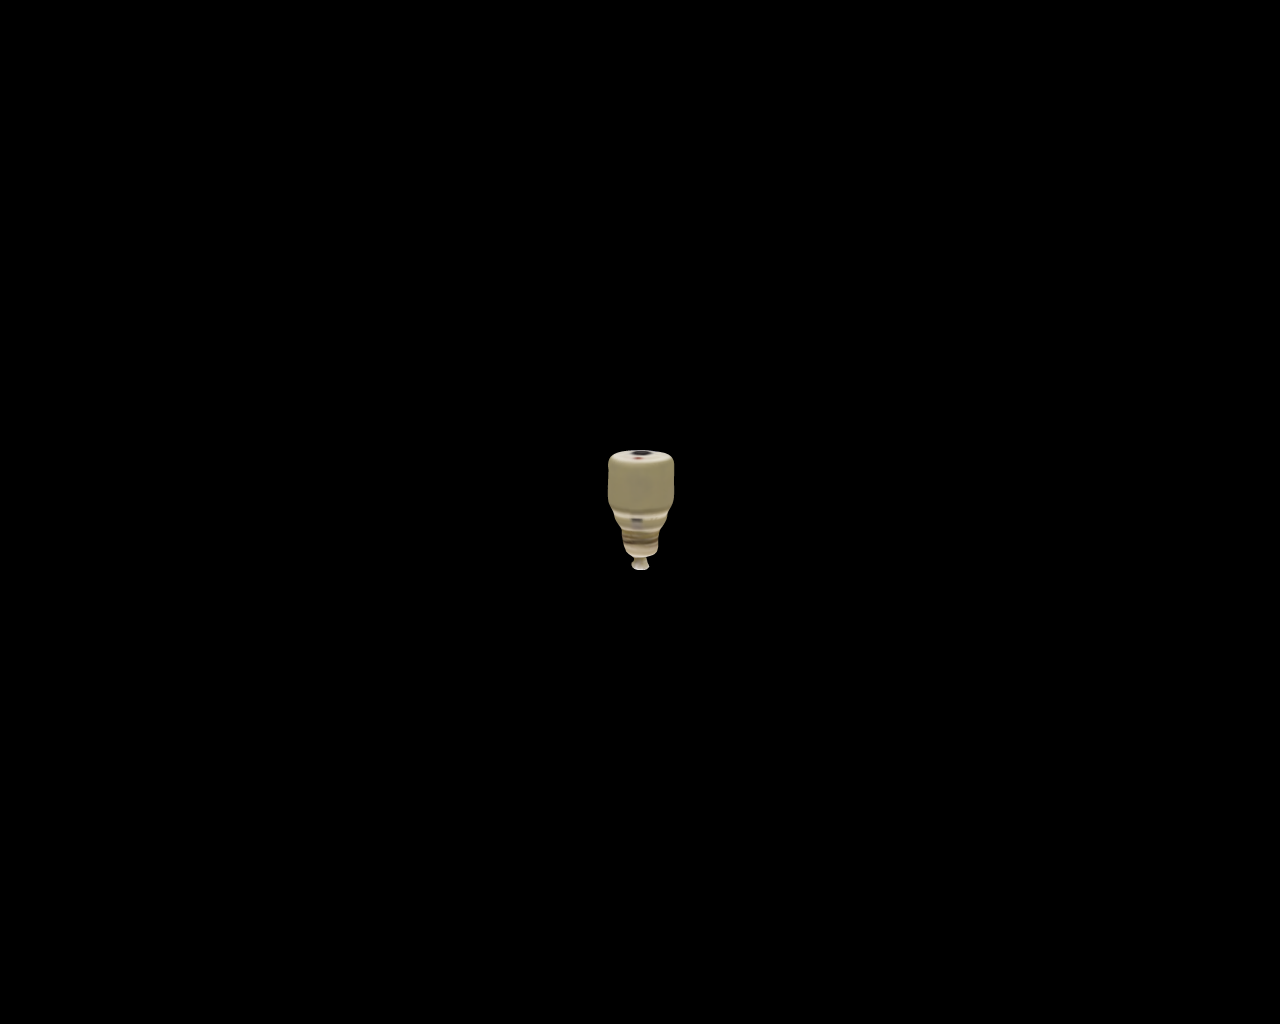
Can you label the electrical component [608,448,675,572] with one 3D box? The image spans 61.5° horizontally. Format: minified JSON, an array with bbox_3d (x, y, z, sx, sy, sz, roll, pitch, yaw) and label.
[{"bbox_3d":[0.001,-0.003,0.650,0.040,0.078,0.040,0,15,0],"label":"electrical component"}]
